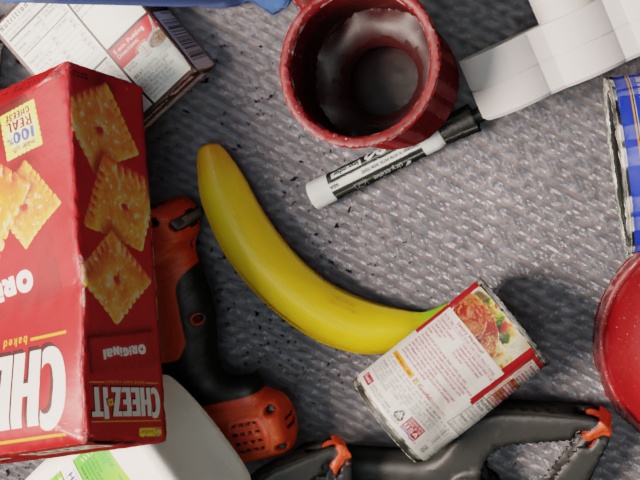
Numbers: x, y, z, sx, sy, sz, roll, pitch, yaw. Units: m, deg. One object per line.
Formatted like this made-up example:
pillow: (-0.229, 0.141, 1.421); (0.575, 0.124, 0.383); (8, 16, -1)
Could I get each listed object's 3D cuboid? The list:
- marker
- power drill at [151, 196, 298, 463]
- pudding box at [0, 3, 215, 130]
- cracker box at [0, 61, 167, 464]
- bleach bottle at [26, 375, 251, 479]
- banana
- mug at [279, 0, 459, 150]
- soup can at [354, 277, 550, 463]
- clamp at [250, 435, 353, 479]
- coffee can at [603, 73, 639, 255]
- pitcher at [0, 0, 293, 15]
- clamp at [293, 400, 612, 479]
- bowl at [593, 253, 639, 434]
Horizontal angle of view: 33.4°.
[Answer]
marker: (0.047, -0.053, 0.670); (0.121, 0.020, 0.020); (-26, 97, 16)
power drill: (-0.122, 0.074, 0.717); (0.185, 0.057, 0.187); (-14, 102, 17)
pudding box: (-0.138, -0.124, 0.682); (0.090, 0.039, 0.113); (-40, 91, 18)
cracker box: (-0.179, 0.022, 0.636); (0.164, 0.072, 0.214); (-14, 74, 33)
bleach bottle: (-0.159, 0.195, 0.700); (0.251, 0.068, 0.102); (-44, 80, 28)
banana: (-0.012, 0.018, 0.693); (0.198, 0.037, 0.069); (35, 78, -1)
mug: (0.026, -0.105, 0.624); (0.093, 0.081, 0.117); (-45, 76, 14)
soup can: (0.080, 0.081, 0.658); (0.102, 0.068, 0.068); (-39, 93, 4)
clamp: (-0.025, 0.208, 0.690); (0.120, 0.039, 0.171); (43, 91, -16)
coffee can: (0.234, -0.050, 0.589); (0.140, 0.102, 0.103); (-7, 102, 13)
pitcher: (-0.107, -0.191, 0.552); (0.149, 0.242, 0.145); (12, 107, 15)
clamp: (0.102, 0.174, 0.703); (0.210, 0.036, 0.164); (-26, 98, 20)
bowl: (0.248, 0.069, 0.640); (0.162, 0.055, 0.162); (3, 103, 11)
